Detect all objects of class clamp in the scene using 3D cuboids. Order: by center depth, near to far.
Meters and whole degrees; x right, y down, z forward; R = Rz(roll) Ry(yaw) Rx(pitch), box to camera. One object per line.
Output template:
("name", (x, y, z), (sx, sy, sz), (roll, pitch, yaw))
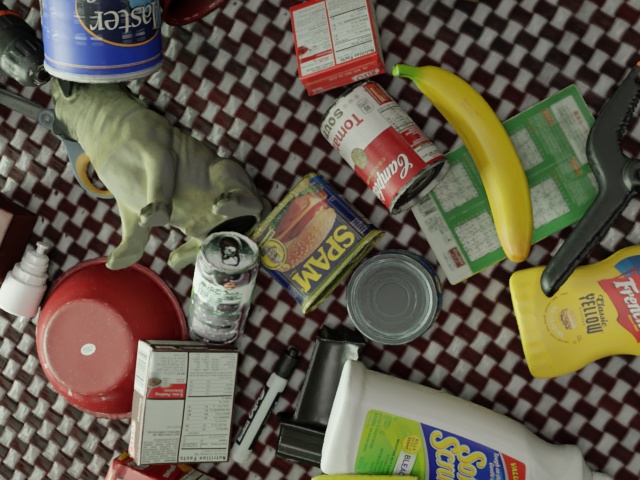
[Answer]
("clamp", (0.259, -0.045, 0.886), (0.165, 0.036, 0.210), (-6, 75, 14))

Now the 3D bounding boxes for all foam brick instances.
("foam brick", (-0.321, -0.001, 1.040), (0.053, 0.051, 0.078), (26, 98, 11))

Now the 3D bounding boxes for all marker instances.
("marker", (-0.051, 0.155, 1.005), (0.020, 0.020, 0.121), (29, 99, 9))

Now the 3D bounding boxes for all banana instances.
("banana", (0.136, -0.076, 0.917), (0.069, 0.037, 0.198), (-32, 86, -24))

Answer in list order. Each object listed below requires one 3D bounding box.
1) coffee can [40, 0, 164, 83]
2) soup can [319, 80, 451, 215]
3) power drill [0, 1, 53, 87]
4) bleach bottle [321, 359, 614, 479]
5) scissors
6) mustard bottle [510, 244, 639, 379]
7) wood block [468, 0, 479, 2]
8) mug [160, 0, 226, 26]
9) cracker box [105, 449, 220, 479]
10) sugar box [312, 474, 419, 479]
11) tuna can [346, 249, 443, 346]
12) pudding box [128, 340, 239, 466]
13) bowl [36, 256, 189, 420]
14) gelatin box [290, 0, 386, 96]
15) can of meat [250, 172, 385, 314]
("coffee can", (-0.185, -0.214, 0.897), (0.103, 0.102, 0.140), (8, 117, 12))
("soup can", (0.056, -0.082, 0.935), (0.068, 0.068, 0.102), (-44, 75, 12))
("power drill", (-0.335, -0.137, 1.004), (0.185, 0.057, 0.188), (41, 102, 37))
("bleach bottle", (0.133, 0.183, 0.928), (0.251, 0.068, 0.103), (14, 110, -1))
("scissors", (-0.259, -0.097, 1.037), (0.202, 0.016, 0.096), (10, 94, 12))
("mustard bottle", (0.264, 0.054, 0.908), (0.192, 0.058, 0.096), (-13, 87, 13))
("wood block", (0.043, -0.274, 0.921), (0.206, 0.090, 0.091), (14, 96, 12))
("mug", (-0.124, -0.257, 0.950), (0.093, 0.117, 0.081), (-35, 80, -13))
("cracker box", (-0.118, 0.312, 1.004), (0.214, 0.072, 0.164), (22, 97, 11))
("sugar box", (0.048, 0.280, 0.935), (0.093, 0.048, 0.176), (-2, 124, 13))
("tuna can", (0.067, 0.052, 0.965), (0.086, 0.033, 0.086), (1, 94, 13))
("pudding box", (-0.126, 0.151, 0.991), (0.089, 0.039, 0.113), (4, 97, -26))
("bowl", (-0.210, 0.098, 1.020), (0.162, 0.055, 0.162), (1, 94, 14))
("gelatin box", (0.015, -0.177, 0.945), (0.073, 0.030, 0.089), (-16, 58, 14))
("can of meat", (-0.006, 0.001, 0.967), (0.084, 0.057, 0.102), (44, 101, 9))
